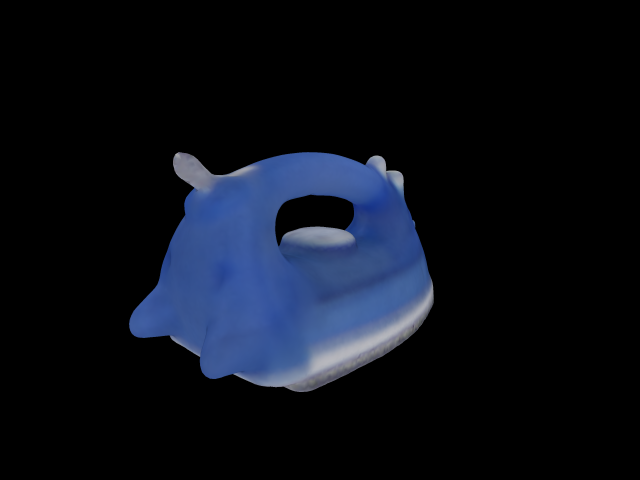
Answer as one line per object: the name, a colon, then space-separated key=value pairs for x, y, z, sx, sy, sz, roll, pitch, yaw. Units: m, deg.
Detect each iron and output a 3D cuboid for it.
iron: x=0.004 y=0.001 z=0.400 sx=0.118 sy=0.141 sz=0.259 roll=14 pitch=20 yaw=42
